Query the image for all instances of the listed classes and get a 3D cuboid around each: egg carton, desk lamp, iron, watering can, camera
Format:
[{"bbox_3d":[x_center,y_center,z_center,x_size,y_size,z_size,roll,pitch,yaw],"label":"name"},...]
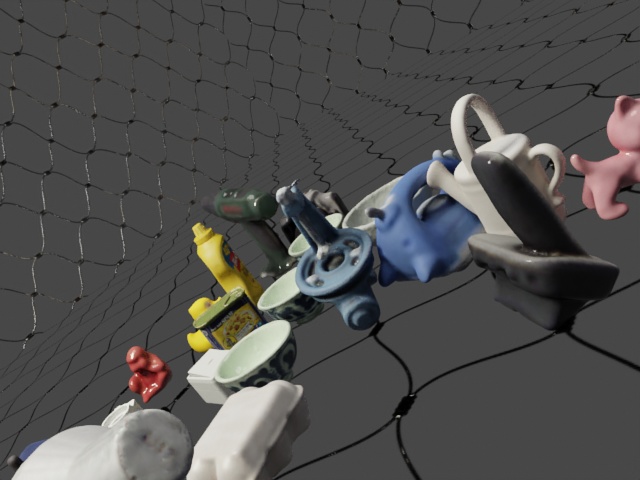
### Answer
[{"bbox_3d":[-0.077,0.223,0.631,0.107,0.069,0.150,-23,20,36],"label":"egg carton"},{"bbox_3d":[-0.118,0.225,0.445,0.202,0.214,0.118,-24,20,33],"label":"desk lamp"},{"bbox_3d":[0.163,-0.050,0.804,0.118,0.141,0.259,-12,27,52],"label":"iron"},{"bbox_3d":[0.213,-0.088,0.718,0.172,0.194,0.101,-25,19,29],"label":"watering can"},{"bbox_3d":[-0.025,-0.035,1.202,0.143,0.101,0.137,-27,18,25],"label":"camera"}]

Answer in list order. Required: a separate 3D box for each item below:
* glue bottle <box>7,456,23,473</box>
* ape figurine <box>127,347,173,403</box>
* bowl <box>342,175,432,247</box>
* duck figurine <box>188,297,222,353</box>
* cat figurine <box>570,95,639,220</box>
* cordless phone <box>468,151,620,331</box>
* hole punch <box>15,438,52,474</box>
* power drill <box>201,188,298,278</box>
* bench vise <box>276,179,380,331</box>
[{"bbox_3d":[-0.279,0.298,0.627,0.078,0.173,0.037,-12,28,52],"label":"glue bottle"},{"bbox_3d":[-0.312,0.232,1.027,0.077,0.092,0.076,-26,19,29],"label":"ape figurine"},{"bbox_3d":[0.125,-0.039,0.966,0.167,0.075,0.167,-32,17,11],"label":"bowl"},{"bbox_3d":[-0.208,0.151,1.063,0.104,0.086,0.077,-36,16,-5],"label":"duck figurine"},{"bbox_3d":[0.344,-0.105,0.646,0.127,0.118,0.067,-33,17,7],"label":"cat figurine"},{"bbox_3d":[0.194,-0.017,0.570,0.094,0.185,0.147,-37,17,-9],"label":"cordless phone"},{"bbox_3d":[-0.401,0.342,0.891,0.101,0.091,0.108,-37,17,-9],"label":"hole punch"},{"bbox_3d":[-0.143,-0.022,1.203,0.076,0.209,0.228,-45,19,-32],"label":"power drill"},{"bbox_3d":[-0.002,0.010,0.816,0.121,0.220,0.207,-37,17,-9],"label":"bench vise"}]
